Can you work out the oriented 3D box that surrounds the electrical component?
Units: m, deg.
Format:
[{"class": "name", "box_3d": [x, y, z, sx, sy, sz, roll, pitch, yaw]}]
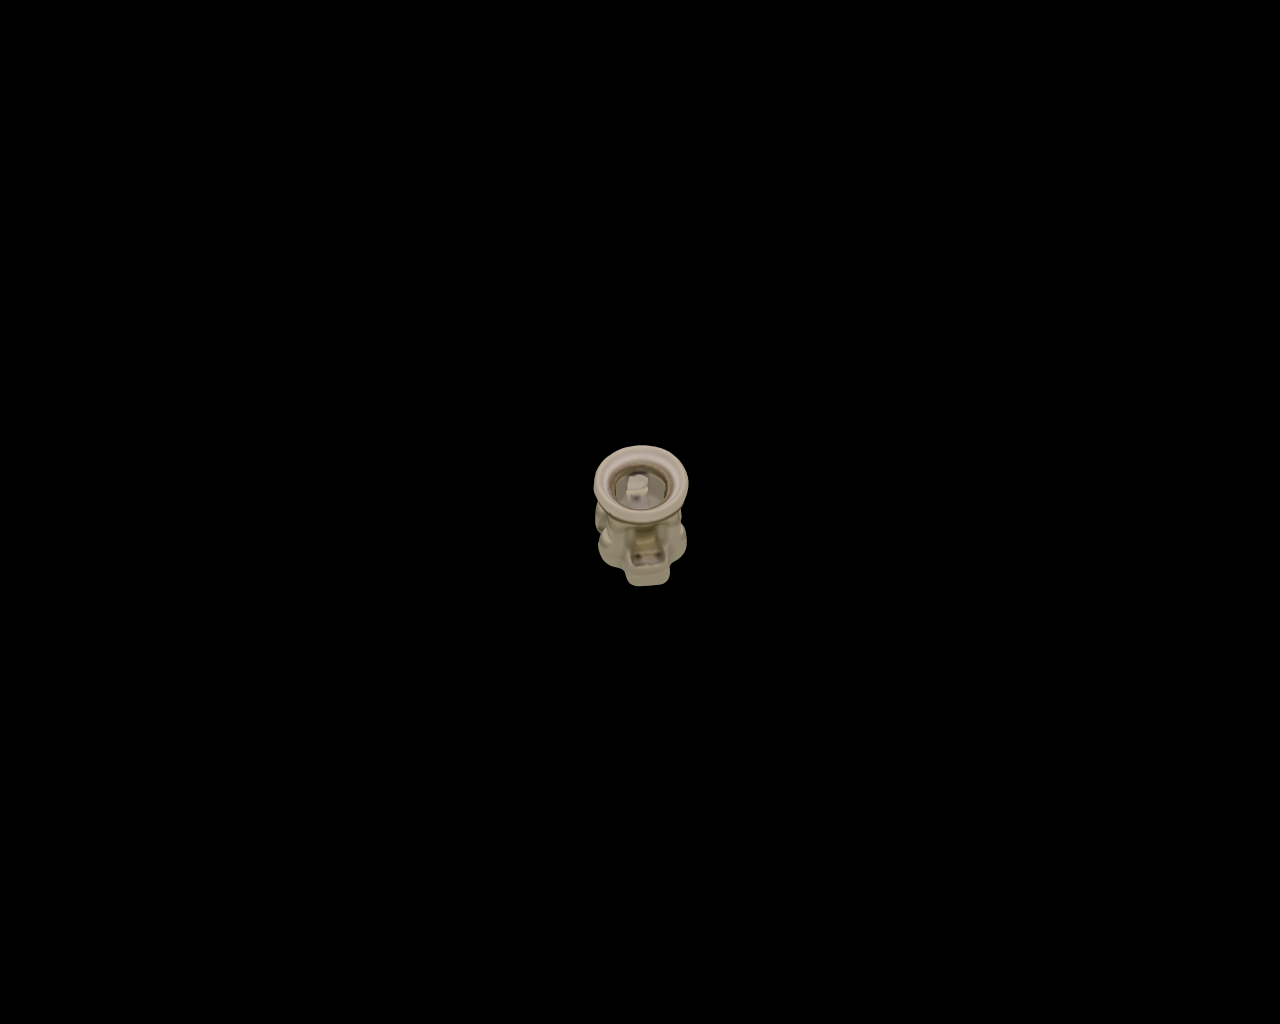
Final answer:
[{"class": "electrical component", "box_3d": [0.001, -0.003, 0.650, 0.058, 0.078, 0.056, -5, -39, -4]}]
